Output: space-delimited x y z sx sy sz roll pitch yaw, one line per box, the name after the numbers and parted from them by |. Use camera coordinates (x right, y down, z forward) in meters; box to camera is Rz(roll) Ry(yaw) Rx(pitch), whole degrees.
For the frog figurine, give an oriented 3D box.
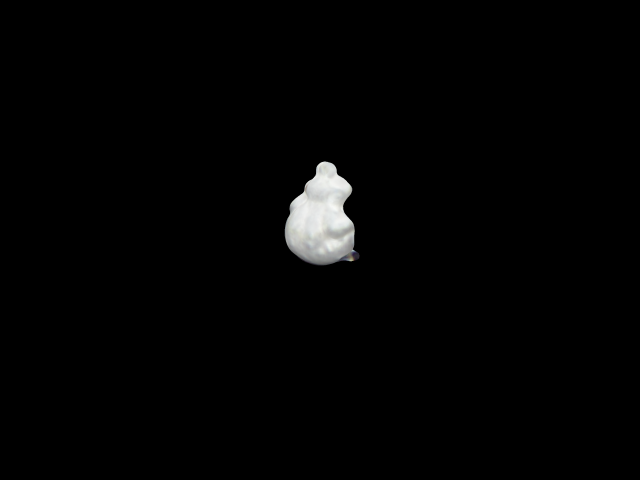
0.003 -0.043 0.850 0.123 0.156 0.140 -17 37 -24 | frog figurine
